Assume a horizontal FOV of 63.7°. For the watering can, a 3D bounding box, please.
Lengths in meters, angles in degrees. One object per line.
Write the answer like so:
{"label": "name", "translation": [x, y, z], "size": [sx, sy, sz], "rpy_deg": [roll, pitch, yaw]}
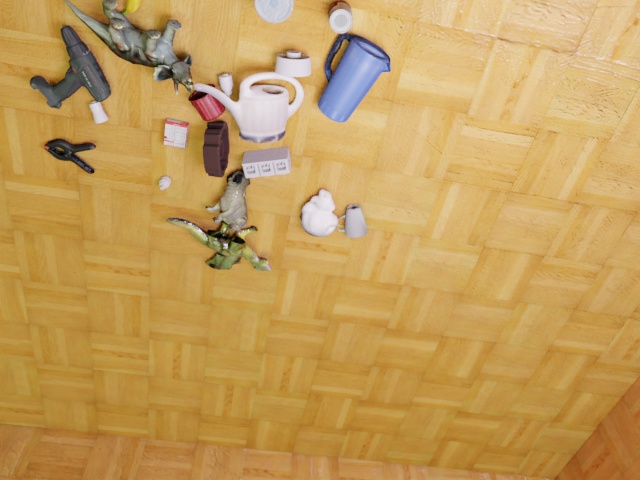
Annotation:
{"label": "watering can", "translation": [-0.212, -0.399, 1.566], "size": [0.349, 0.106, 0.219], "rpy_deg": [-11, 130, -24]}

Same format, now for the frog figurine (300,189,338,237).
{"label": "frog figurine", "translation": [0.006, -0.091, 1.814], "size": [0.137, 0.125, 0.156], "rpy_deg": [34, 132, 0]}

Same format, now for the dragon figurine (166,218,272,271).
{"label": "dragon figurine", "translation": [-0.370, 0.037, 1.912], "size": [0.410, 0.125, 0.237], "rpy_deg": [14, 132, -9]}
